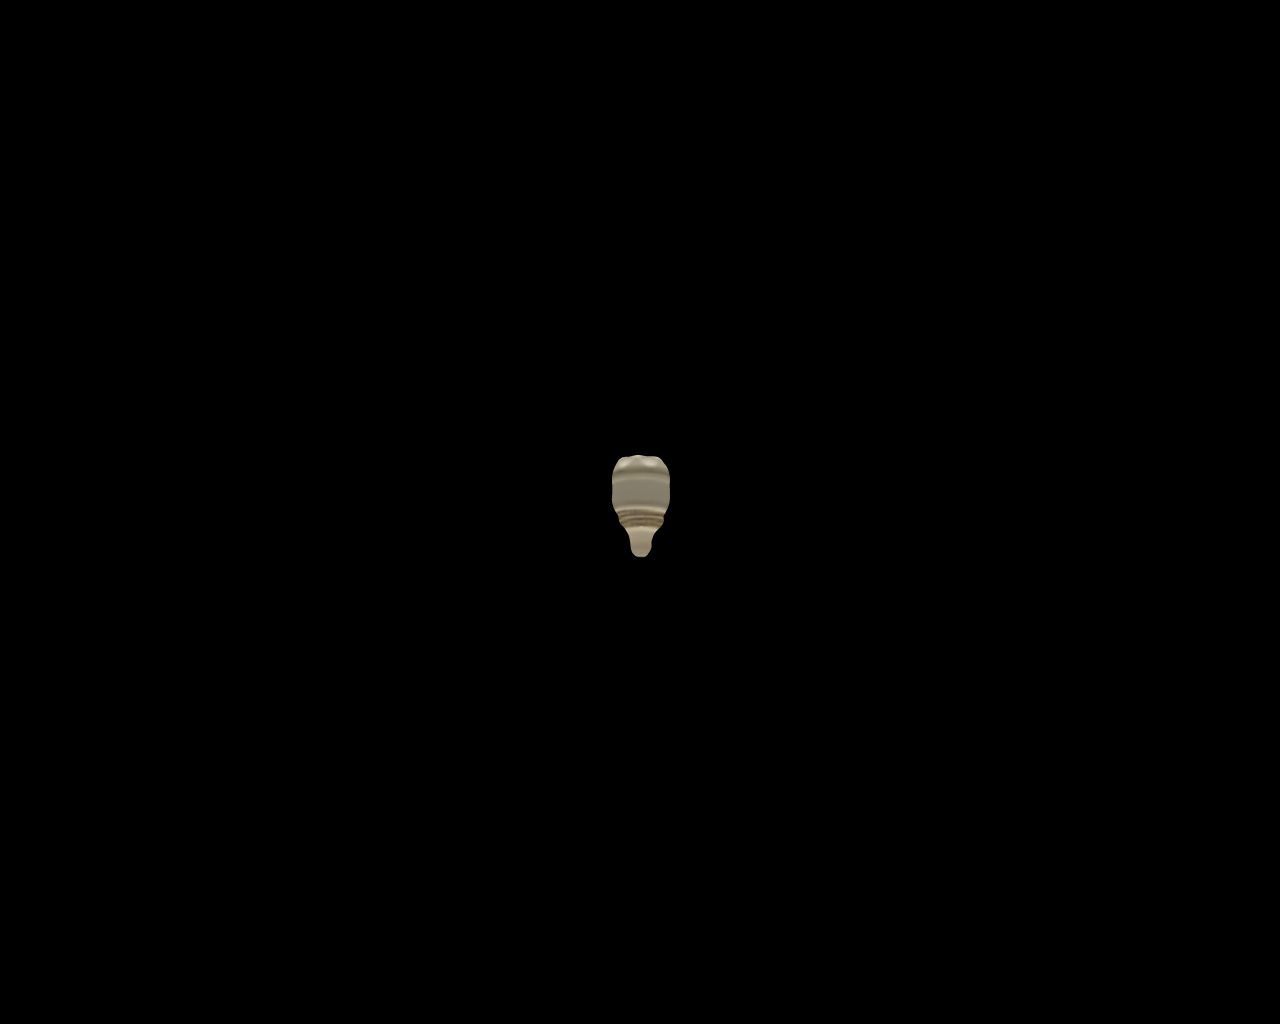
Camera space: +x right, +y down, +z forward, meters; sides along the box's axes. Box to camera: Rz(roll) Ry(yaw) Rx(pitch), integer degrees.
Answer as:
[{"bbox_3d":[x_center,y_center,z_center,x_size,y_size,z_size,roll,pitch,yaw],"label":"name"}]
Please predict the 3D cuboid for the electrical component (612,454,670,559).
[{"bbox_3d":[0.001,-0.003,0.650,0.035,0.061,0.035,0,-9,0],"label":"electrical component"}]
